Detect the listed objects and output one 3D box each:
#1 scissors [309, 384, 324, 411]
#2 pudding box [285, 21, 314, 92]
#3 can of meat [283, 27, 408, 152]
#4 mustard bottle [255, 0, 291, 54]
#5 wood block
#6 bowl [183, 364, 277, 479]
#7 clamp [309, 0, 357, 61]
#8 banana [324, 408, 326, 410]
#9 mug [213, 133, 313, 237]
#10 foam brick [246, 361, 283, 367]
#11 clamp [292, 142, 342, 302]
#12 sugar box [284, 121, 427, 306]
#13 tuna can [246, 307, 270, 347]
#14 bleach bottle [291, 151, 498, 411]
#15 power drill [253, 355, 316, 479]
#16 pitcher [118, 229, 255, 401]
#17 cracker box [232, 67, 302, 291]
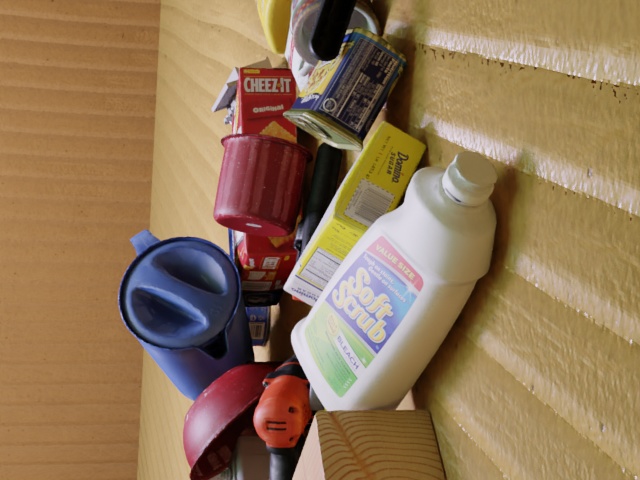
[{"bbox_3d":[0.015,0.072,1.009,0.096,0.016,0.201,76,-159,-58],"label":"scissors"},{"bbox_3d":[-0.004,-0.204,1.081,0.113,0.039,0.090,-112,27,-53],"label":"pudding box"},{"bbox_3d":[0.021,-0.124,0.876,0.084,0.057,0.102,-60,16,-1],"label":"can of meat"},{"bbox_3d":[-0.049,-0.295,1.226,0.192,0.058,0.096,-108,19,-53],"label":"mustard bottle"},{"bbox_3d":[0.023,0.226,0.819,0.206,0.090,0.091,106,161,-46],"label":"wood block"},{"bbox_3d":[-0.093,0.184,1.141,0.055,0.161,0.162,45,146,17],"label":"bowl"},{"bbox_3d":[0.042,-0.256,0.861,0.165,0.036,0.210,-51,23,34],"label":"clamp"},{"bbox_3d":[0.030,0.119,0.924,0.070,0.037,0.198,-15,74,56],"label":"banana"},{"bbox_3d":[-0.053,-0.048,1.053,0.117,0.093,0.081,29,-113,-58],"label":"mug"},{"bbox_3d":[-0.065,0.183,1.249,0.078,0.053,0.051,109,159,-49],"label":"foam brick"},{"bbox_3d":[-0.007,0.001,1.029,0.120,0.039,0.171,97,-177,-52],"label":"clamp"},{"bbox_3d":[0.025,-0.014,0.864,0.093,0.048,0.176,-61,-1,-25],"label":"sugar box"},{"bbox_3d":[-0.090,0.097,1.399,0.086,0.033,0.086,-178,90,-76],"label":"tuna can"},{"bbox_3d":[0.055,0.027,0.739,0.103,0.068,0.251,61,147,29],"label":"bleach bottle"},{"bbox_3d":[-0.026,0.212,1.027,0.184,0.057,0.188,-45,-46,-77],"label":"power drill"},{"bbox_3d":[-0.148,0.097,1.243,0.243,0.145,0.149,82,-164,-64],"label":"pitcher"},{"bbox_3d":[-0.060,-0.063,1.204,0.164,0.072,0.213,115,154,-71],"label":"cracker box"}]
